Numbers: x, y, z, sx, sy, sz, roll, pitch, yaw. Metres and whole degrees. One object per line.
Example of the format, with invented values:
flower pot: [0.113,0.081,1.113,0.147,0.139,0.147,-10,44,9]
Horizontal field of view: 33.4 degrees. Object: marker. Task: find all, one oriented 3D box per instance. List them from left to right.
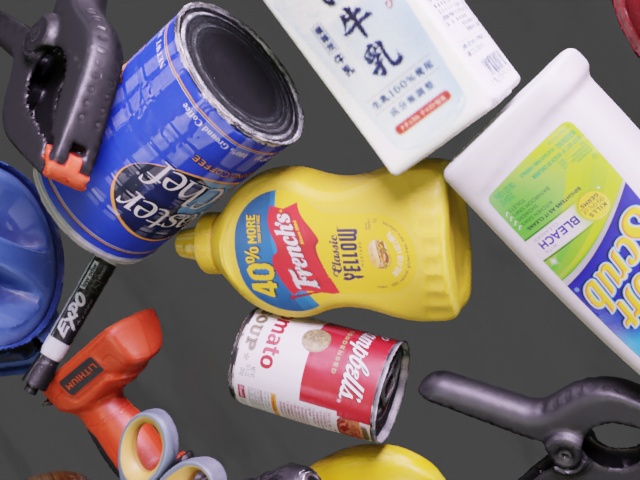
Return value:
marker: [-0.173,0.054,0.749,0.020,0.020,0.121,27,83,12]

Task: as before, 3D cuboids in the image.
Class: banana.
banana: [0.011,0.184,0.734,0.198,0.037,0.069,-30,72,36]

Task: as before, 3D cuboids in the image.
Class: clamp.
clamp: [-0.165,-0.116,0.651,0.165,0.036,0.210,-27,55,34]
clamp: [0.152,0.135,0.665,0.172,0.039,0.120,-3,117,28]

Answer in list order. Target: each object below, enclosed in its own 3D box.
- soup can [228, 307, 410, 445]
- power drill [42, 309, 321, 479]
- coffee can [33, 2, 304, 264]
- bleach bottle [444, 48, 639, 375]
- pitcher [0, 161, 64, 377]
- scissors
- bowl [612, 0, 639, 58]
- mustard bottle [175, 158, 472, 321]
soup can: [0.000,0.086,0.694,0.102,0.068,0.068,13,113,18]
power drill: [-0.101,0.146,0.746,0.185,0.057,0.188,-37,82,33]
coffee can: [-0.095,-0.063,0.660,0.140,0.102,0.103,-35,93,29]
bleach bottle: [0.189,0.017,0.592,0.251,0.068,0.103,45,119,0]
pitcher: [-0.312,0.037,0.784,0.243,0.144,0.149,-12,83,30]
scissors: [-0.136,0.189,0.727,0.202,0.016,0.096,-40,70,32]
bowl: [0.221,-0.136,0.525,0.162,0.055,0.162,8,112,21]
mustard bottle: [-0.005,0.001,0.671,0.192,0.058,0.096,-1,110,24]
